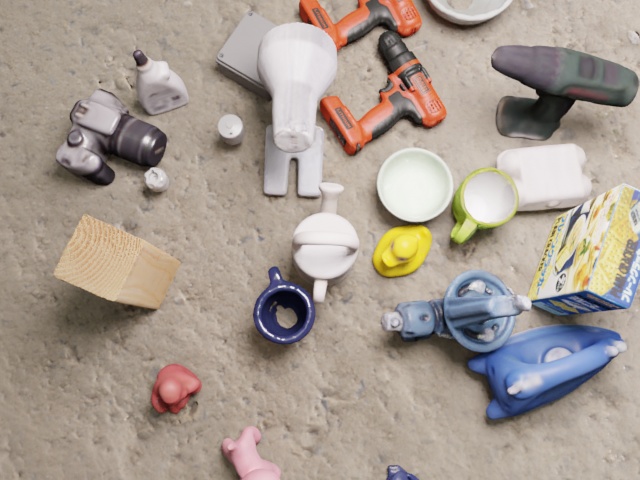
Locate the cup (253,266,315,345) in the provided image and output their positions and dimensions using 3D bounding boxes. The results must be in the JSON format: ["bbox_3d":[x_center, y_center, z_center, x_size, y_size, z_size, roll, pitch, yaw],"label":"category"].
[{"bbox_3d":[-0.057,0.102,0.883,0.091,0.095,0.118,-16,81,-4],"label":"cup"}]

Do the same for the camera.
[{"bbox_3d":[-0.328,-0.157,0.917,0.137,0.101,0.143,22,80,2],"label":"camera"}]

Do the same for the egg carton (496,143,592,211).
[{"bbox_3d":[0.367,-0.102,0.943,0.150,0.069,0.107,-7,80,-3],"label":"egg carton"}]

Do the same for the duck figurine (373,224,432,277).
[{"bbox_3d":[0.135,0.012,0.908,0.104,0.086,0.077,-35,83,-7],"label":"duck figurine"}]

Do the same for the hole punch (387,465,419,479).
[{"bbox_3d":[0.124,0.402,0.838,0.108,0.091,0.101,43,82,6],"label":"hole punch"}]

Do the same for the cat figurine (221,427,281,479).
[{"bbox_3d":[-0.097,0.343,0.829,0.067,0.118,0.128,-33,82,-6],"label":"cat figurine"}]

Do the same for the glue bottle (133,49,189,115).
[{"bbox_3d":[-0.260,-0.252,0.899,0.078,0.173,0.037,-19,81,-4],"label":"glue bottle"}]

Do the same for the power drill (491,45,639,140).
[{"bbox_3d":[0.353,-0.229,0.894,0.229,0.208,0.076,5,80,0],"label":"power drill"}]

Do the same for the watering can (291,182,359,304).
[{"bbox_3d":[0.006,0.003,0.851,0.101,0.194,0.173,-15,81,-4],"label":"watering can"}]

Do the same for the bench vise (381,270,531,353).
[{"bbox_3d":[0.203,0.117,0.824,0.207,0.220,0.121,-25,81,-5],"label":"bench vise"}]

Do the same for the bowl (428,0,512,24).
[{"bbox_3d":[0.253,-0.441,0.996,0.167,0.075,0.167,0,80,-1],"label":"bowl"}]

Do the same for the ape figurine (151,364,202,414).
[{"bbox_3d":[-0.219,0.224,0.859,0.078,0.092,0.076,-11,81,-3],"label":"ape figurine"}]

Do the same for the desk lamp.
[{"bbox_3d":[-0.036,-0.189,0.874,0.118,0.213,0.203,1,80,-1],"label":"desk lamp"}]

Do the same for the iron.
[{"bbox_3d":[0.364,0.183,0.857,0.258,0.141,0.118,-20,81,-5],"label":"iron"}]
